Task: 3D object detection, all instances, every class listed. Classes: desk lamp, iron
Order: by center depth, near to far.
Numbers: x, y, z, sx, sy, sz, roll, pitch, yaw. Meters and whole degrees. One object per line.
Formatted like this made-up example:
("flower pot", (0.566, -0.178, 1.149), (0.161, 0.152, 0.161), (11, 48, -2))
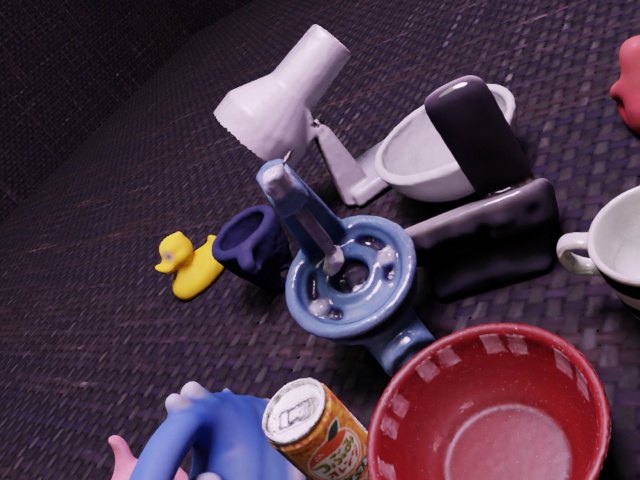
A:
("iron", (-0.091, 0.194, 0.431), (0.118, 0.142, 0.258), (-26, 31, 20))
("desk lamp", (0.003, -0.147, 0.735), (0.203, 0.214, 0.117), (-35, 30, 5))

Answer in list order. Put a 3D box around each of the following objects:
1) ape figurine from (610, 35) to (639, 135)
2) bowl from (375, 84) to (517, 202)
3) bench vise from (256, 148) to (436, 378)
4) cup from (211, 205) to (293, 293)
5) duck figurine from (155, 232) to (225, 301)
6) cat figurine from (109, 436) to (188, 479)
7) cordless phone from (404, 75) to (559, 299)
("ape figurine", (0.306, -0.149, 0.531), (0.076, 0.092, 0.077), (-50, 32, -20))
("bowl", (0.150, -0.096, 0.645), (0.167, 0.075, 0.167), (-27, 31, 18))
("bench vise", (-0.003, 0.010, 0.514), (0.121, 0.220, 0.206), (-46, 31, -14))
("cup", (-0.069, 0.025, 0.692), (0.091, 0.095, 0.117), (-33, 30, 8))
("duck figurine", (-0.191, 0.025, 0.835), (0.105, 0.086, 0.077), (-46, 30, -14))
("cat figurine", (-0.193, 0.238, 0.505), (0.067, 0.118, 0.128), (-16, 36, 33))
("cordless phone", (0.116, -0.048, 0.501), (0.147, 0.185, 0.094), (-24, 32, 23))
